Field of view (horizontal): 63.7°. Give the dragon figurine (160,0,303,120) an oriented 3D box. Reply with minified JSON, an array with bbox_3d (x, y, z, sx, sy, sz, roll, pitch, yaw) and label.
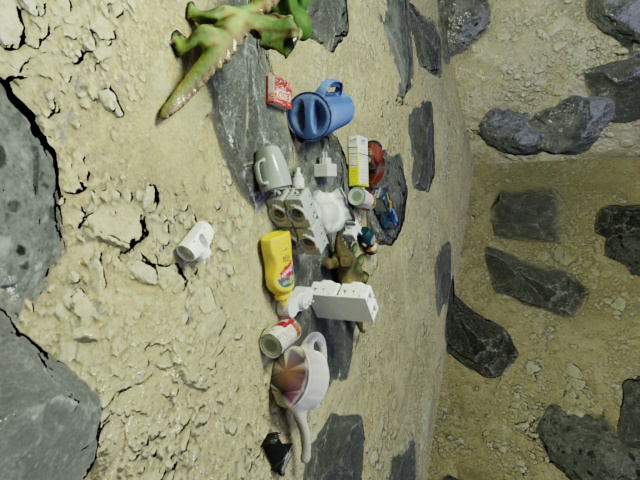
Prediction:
[{"bbox_3d":[-0.157,-0.402,1.035,0.120,0.242,0.418,56,41,-56],"label":"dragon figurine"}]

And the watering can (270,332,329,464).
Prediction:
[{"bbox_3d":[-0.046,0.418,1.384,0.221,0.104,0.353,37,57,-57],"label":"watering can"}]

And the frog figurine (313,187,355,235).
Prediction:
[{"bbox_3d":[0.005,-0.077,1.522,0.161,0.123,0.135,-24,113,-22],"label":"frog figurine"}]
